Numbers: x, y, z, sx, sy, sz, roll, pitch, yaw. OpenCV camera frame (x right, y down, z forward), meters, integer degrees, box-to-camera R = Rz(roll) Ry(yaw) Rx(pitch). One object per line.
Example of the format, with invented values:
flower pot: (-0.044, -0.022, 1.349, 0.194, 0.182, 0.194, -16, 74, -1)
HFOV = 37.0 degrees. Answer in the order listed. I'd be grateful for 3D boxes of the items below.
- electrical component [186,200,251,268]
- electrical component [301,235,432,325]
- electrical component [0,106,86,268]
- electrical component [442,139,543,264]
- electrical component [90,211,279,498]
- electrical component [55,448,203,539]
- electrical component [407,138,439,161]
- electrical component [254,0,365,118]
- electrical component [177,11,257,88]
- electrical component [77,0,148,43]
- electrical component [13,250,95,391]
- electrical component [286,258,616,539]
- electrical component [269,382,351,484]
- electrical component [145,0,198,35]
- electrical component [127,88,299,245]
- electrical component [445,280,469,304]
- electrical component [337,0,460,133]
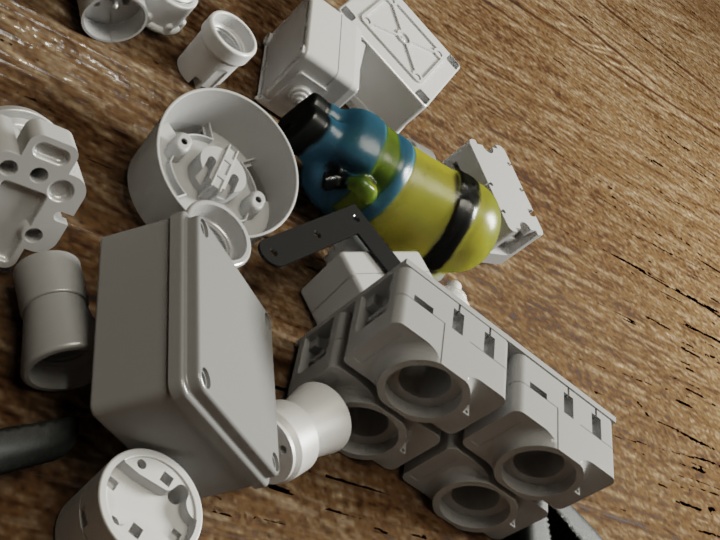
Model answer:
electrical component: (-0.099, -0.004, 0.612, 0.044, 0.065, 0.044, 30, 40, -29)
electrical component: (0.000, 0.000, 0.738, 0.083, 0.047, 0.075, -2, 56, -49)
electrical component: (-0.179, -0.049, 0.559, 0.058, 0.078, 0.057, 22, 24, -36)
electrical component: (0.102, -0.054, 0.893, 0.050, 0.056, 0.089, 5, 56, -47)
electrical component: (-0.087, 0.046, 0.550, 0.108, 0.056, 0.108, 63, 16, -51)
electrical component: (-0.110, 0.119, 0.506, 0.055, 0.047, 0.055, 29, 40, -29)
electrical component: (0.046, -0.078, 0.862, 0.062, 0.043, 0.043, 22, 44, -37)
electrical component: (-0.036, -0.151, 0.817, 0.061, 0.062, 0.096, 31, 40, -27)
electrical component: (-0.102, -0.153, 0.757, 0.040, 0.046, 0.040, 30, 41, -29)
electrical component: (-0.171, -0.198, 0.721, 0.043, 0.043, 0.081, 12, 51, -43)
electrical component: (-0.155, 0.023, 0.547, 0.044, 0.044, 0.065, 12, 47, -43)
electrical component: (0.059, 0.091, 0.673, 0.186, 0.105, 0.060, 36, 38, -22)
electrical component: (-0.038, 0.093, 0.614, 0.055, 0.045, 0.045, -22, 77, -54)
electrical component: (-0.131, -0.198, 0.751, 0.048, 0.062, 0.048, 30, 41, -29)
electrical component: (-0.092, -0.056, 0.668, 0.099, 0.064, 0.099, 30, 40, -29)
electrical component: (0.065, 0.029, 0.798, 0.035, 0.035, 0.061, 42, 34, -14)
electrical component: (0.019, -0.179, 0.910, 0.108, 0.056, 0.108, 47, 35, -7)
